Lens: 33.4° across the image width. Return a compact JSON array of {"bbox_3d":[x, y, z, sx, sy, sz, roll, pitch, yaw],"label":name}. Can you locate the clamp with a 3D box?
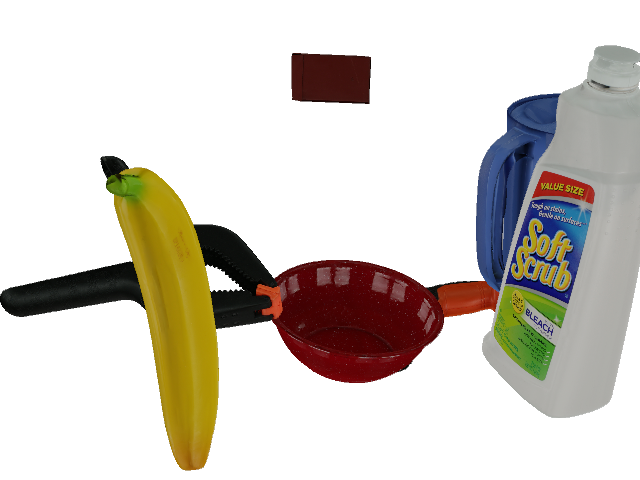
[{"bbox_3d":[-0.124,0.010,0.839,0.210,0.164,0.036,12,-35,13],"label":"clamp"}]

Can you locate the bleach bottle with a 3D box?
[{"bbox_3d":[0.168,-0.008,0.707,0.068,0.251,0.103,-11,34,-22],"label":"bleach bottle"}]

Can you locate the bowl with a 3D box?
[{"bbox_3d":[0.028,0.080,0.963,0.162,0.055,0.162,5,29,-3],"label":"bowl"}]

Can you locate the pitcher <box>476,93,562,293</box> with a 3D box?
[{"bbox_3d":[0.212,0.001,0.933,0.149,0.243,0.145,6,24,11],"label":"pitcher"}]

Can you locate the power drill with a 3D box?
[{"bbox_3d":[0.144,0.085,1.207,0.187,0.057,0.184,-3,27,-1],"label":"power drill"}]

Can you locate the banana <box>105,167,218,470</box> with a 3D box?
[{"bbox_3d":[-0.086,0.035,0.592,0.037,0.198,0.069,2,33,19],"label":"banana"}]

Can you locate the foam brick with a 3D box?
[{"bbox_3d":[0.011,-0.175,1.155,0.078,0.051,0.053,0,11,-14],"label":"foam brick"}]
